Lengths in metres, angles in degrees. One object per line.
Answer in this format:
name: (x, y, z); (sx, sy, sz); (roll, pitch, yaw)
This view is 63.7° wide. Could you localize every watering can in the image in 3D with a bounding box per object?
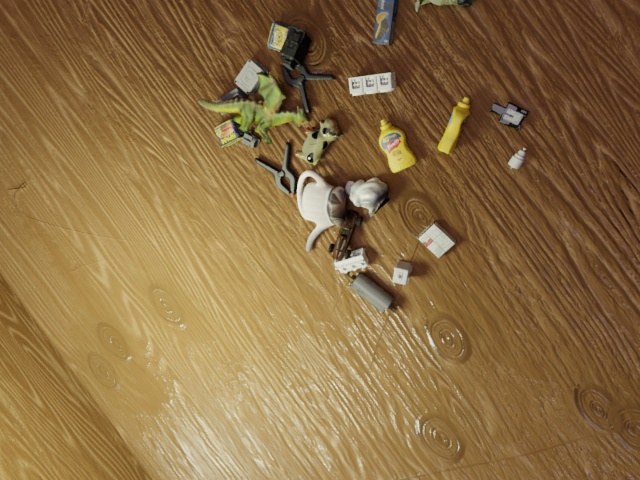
watering can: (0.006, -0.100, 1.982); (0.225, 0.105, 0.342); (12, 117, 40)

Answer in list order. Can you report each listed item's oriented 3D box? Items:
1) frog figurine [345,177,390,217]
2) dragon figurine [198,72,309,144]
frog figurine: (0.171, -0.181, 1.907); (0.160, 0.121, 0.138); (41, 82, 13)
dragon figurine: (-0.235, -0.513, 1.925); (0.409, 0.124, 0.239); (27, 114, -8)
